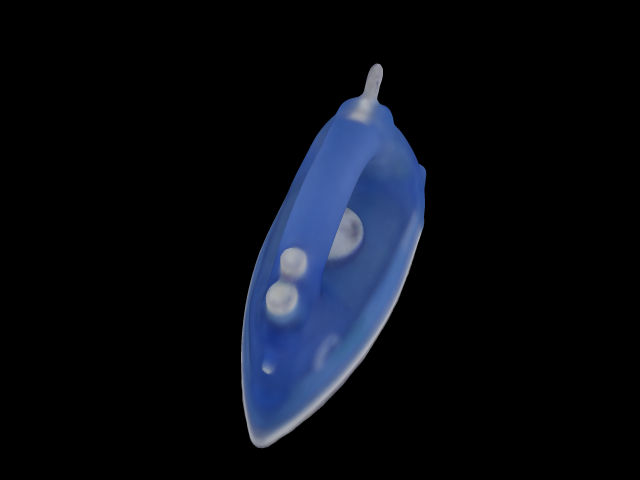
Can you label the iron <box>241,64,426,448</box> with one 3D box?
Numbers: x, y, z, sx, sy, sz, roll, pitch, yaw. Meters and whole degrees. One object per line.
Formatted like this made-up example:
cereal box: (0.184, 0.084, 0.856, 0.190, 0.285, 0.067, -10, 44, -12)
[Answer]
iron: (0.004, 0.001, 0.400, 0.118, 0.141, 0.258, 15, 54, 12)
